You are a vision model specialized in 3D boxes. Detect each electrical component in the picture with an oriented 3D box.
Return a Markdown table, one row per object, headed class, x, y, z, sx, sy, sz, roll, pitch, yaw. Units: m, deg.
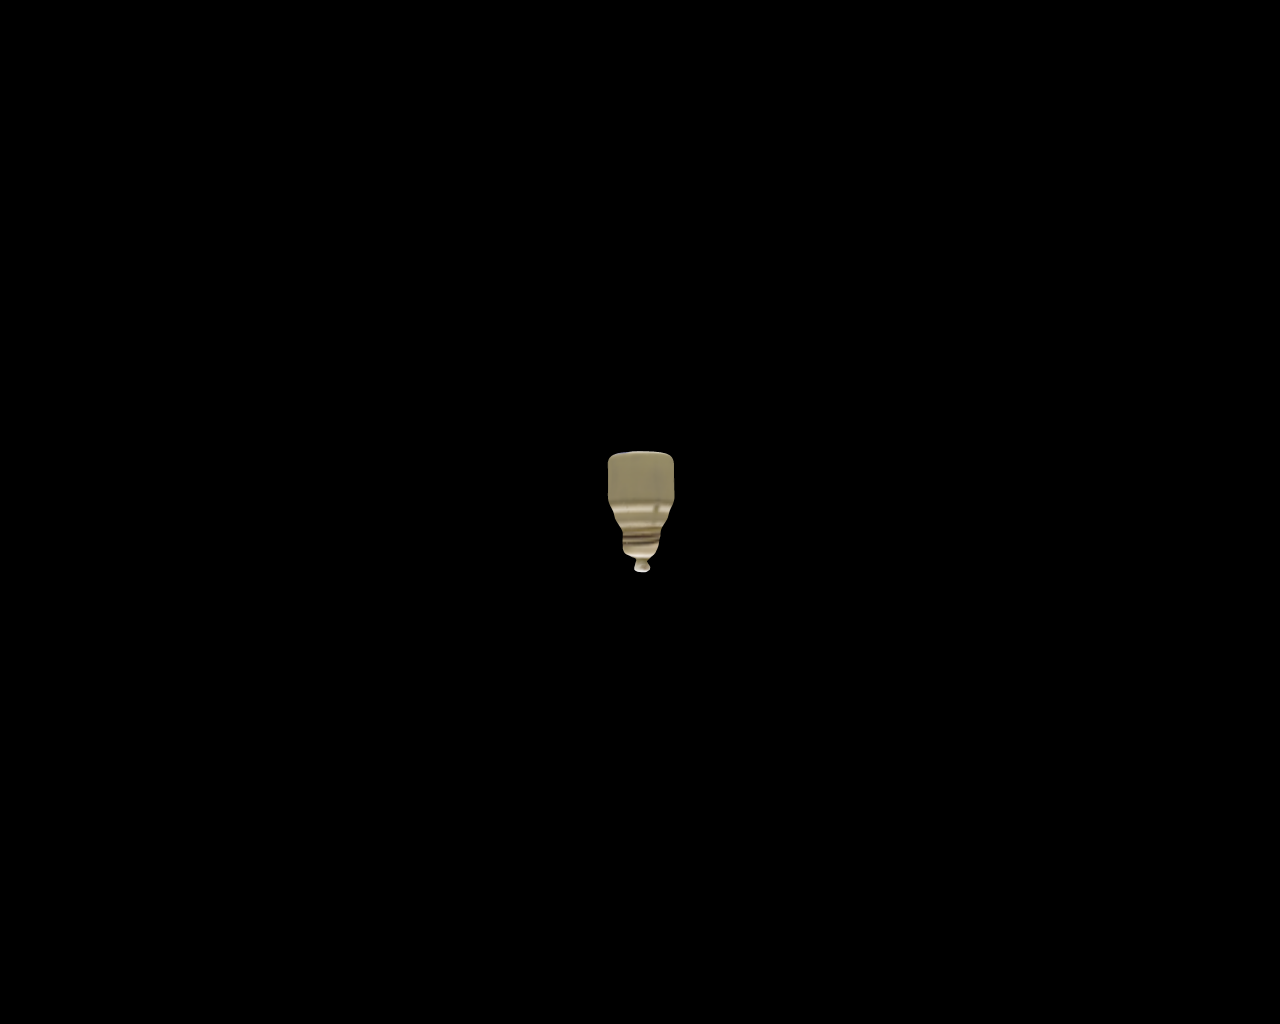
| class | x | y | z | sx | sy | sz | roll | pitch | yaw |
| --- | --- | --- | --- | --- | --- | --- | --- | --- | --- |
| electrical component | 0.001 | -0.003 | 0.650 | 0.040 | 0.078 | 0.040 | 0 | -3 | 0 |
